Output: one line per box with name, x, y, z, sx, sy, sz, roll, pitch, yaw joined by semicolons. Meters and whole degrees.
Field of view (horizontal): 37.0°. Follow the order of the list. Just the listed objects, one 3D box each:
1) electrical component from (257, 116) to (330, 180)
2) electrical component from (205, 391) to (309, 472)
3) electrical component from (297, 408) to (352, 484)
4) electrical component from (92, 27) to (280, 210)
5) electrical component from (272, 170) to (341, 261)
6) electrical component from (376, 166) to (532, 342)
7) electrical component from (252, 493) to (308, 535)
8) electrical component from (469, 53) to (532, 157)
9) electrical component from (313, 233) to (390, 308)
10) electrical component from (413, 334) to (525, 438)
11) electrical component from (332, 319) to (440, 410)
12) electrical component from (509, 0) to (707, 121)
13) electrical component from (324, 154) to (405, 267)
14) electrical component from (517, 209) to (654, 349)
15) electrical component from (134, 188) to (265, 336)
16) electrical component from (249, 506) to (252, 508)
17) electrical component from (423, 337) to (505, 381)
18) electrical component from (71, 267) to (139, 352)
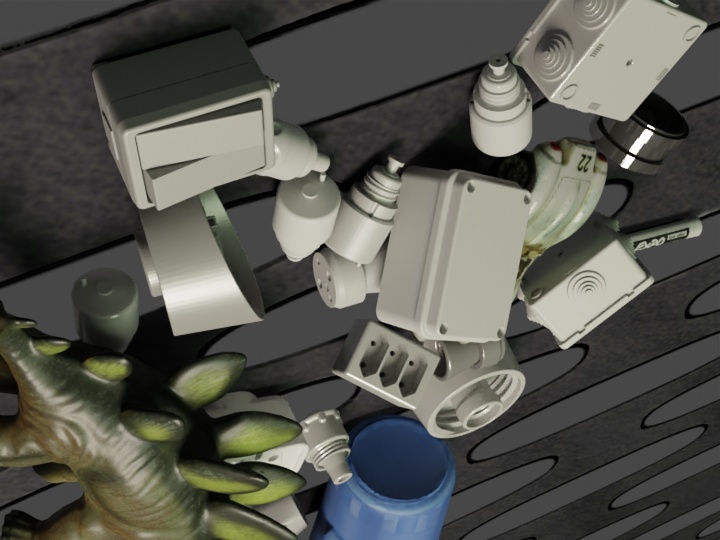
electrical component;-0.042;-0.070;0.642;0.061;0.035;0.035;11;129;-49
electrical component;-0.097;0.136;0.854;0.095;0.059;0.053;-8;141;-31
electrical component;-0.028;0.153;0.925;0.048;0.062;0.048;-24;154;-13
electrical component;-0.084;-0.080;0.571;0.096;0.061;0.061;-19;146;-16
electrical component;-0.037;-0.031;0.693;0.040;0.040;0.078;-16;153;-20
electrical component;0.065;-0.010;0.734;0.078;0.057;0.113;7;96;-43
electrical component;-0.088;0.248;1.025;0.077;0.044;0.079;-27;147;-4
electrical component;0.090;-0.107;0.687;0.040;0.040;0.078;-25;147;-7
electrical component;0.000;0.000;0.759;0.055;0.045;0.045;-16;145;-20
electrical component;0.096;0.107;0.962;0.108;0.060;0.108;-20;146;-15
electrical component;0.014;0.074;0.855;0.066;0.077;0.047;28;80;-14
electrical component;0.159;-0.145;0.682;0.100;0.048;0.099;5;134;-42
electrical component;0.005;-0.040;0.713;0.040;0.040;0.078;10;117;-45
electrical component;0.172;0.003;0.849;0.100;0.099;0.048;-39;109;12
electrical component;-0.095;-0.011;0.624;0.064;0.099;0.099;-16;145;-10
electrical component;-0.129;0.224;0.966;0.065;0.044;0.044;-46;144;15
electrical component;0.086;0.064;0.893;0.055;0.045;0.045;-16;145;-22
electrical component;-0.161;0.033;0.683;0.040;0.040;0.078;-15;145;-21
